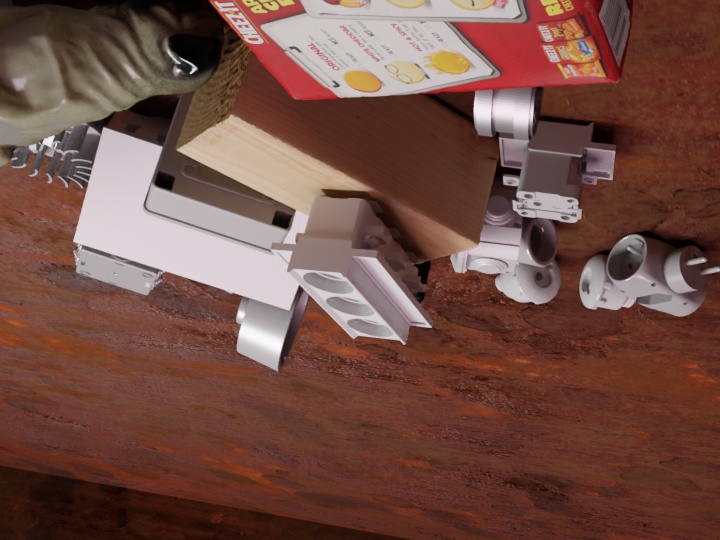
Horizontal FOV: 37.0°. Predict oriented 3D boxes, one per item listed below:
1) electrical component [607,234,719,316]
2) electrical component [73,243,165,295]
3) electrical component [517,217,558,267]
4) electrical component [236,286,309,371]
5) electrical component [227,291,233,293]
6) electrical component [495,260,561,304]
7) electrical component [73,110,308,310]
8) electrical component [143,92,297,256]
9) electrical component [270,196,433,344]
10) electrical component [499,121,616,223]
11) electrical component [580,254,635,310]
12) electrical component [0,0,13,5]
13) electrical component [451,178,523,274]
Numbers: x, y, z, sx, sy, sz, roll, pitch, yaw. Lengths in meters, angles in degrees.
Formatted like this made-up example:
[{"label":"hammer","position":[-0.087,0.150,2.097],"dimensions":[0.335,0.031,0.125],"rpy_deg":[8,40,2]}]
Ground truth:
[{"label":"electrical component","position":[0.259,0.002,0.885],"dimensions":[0.077,0.043,0.079],"rpy_deg":[26,156,-28]},{"label":"electrical component","position":[-0.257,-0.016,1.159],"dimensions":[0.100,0.048,0.100],"rpy_deg":[19,158,-12]},{"label":"electrical component","position":[0.128,-0.024,0.910],"dimensions":[0.065,0.044,0.044],"rpy_deg":[-1,154,45]},{"label":"electrical component","position":[-0.096,0.047,1.142],"dimensions":[0.060,0.108,0.108],"rpy_deg":[19,159,4]},{"label":"electrical component","position":[-0.142,-0.032,1.028],"dimensions":[0.079,0.063,0.121],"rpy_deg":[-5,152,40]},{"label":"electrical component","position":[0.147,0.008,0.975],"dimensions":[0.048,0.048,0.062],"rpy_deg":[24,163,-24]},{"label":"electrical component","position":[-0.129,-0.052,0.896],"dimensions":[0.186,0.060,0.105],"rpy_deg":[18,116,-8]},{"label":"electrical component","position":[-0.096,-0.081,0.816],"dimensions":[0.109,0.108,0.056],"rpy_deg":[18,156,-10]},{"label":"electrical component","position":[0.000,0.000,0.767],"dimensions":[0.079,0.063,0.121],"rpy_deg":[5,157,25]},{"label":"electrical component","position":[0.137,-0.069,0.759],"dimensions":[0.081,0.063,0.042],"rpy_deg":[8,159,14]},{"label":"electrical component","position":[0.226,0.014,0.938],"dimensions":[0.062,0.048,0.048],"rpy_deg":[11,159,-9]},{"label":"electrical component","position":[-0.287,-0.151,0.809],"dimensions":[0.052,0.073,0.138],"rpy_deg":[14,159,1]},{"label":"electrical component","position":[0.100,-0.036,0.846],"dimensions":[0.051,0.080,0.080],"rpy_deg":[7,158,4]}]
